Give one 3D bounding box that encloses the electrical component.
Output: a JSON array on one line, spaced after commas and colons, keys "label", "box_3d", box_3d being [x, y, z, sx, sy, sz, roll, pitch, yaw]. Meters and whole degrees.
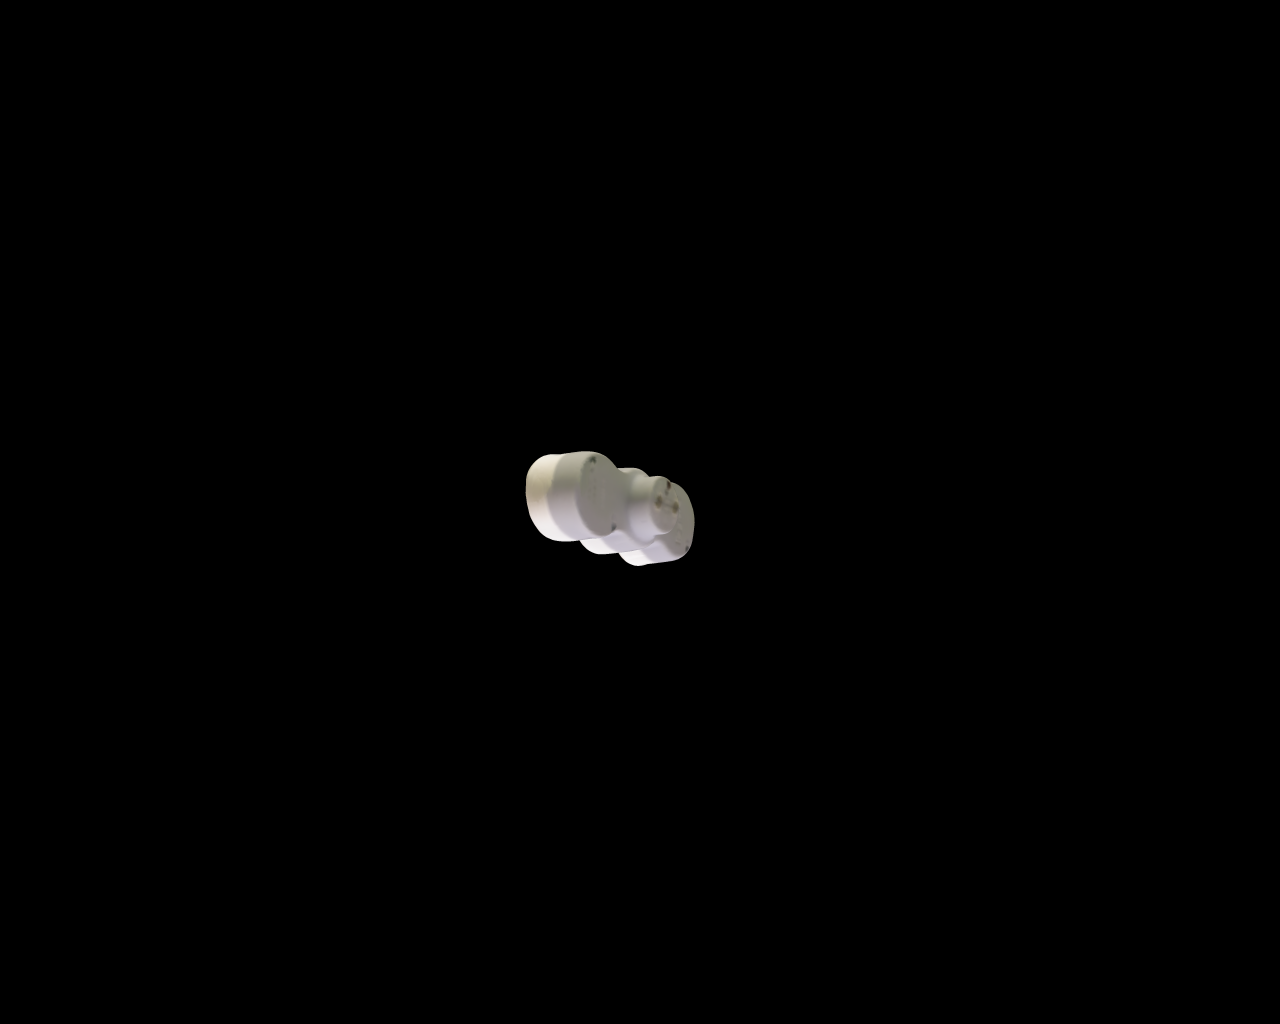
[{"label": "electrical component", "box_3d": [0.001, -0.003, 0.650, 0.073, 0.052, 0.138, -8, -16, 31]}]
